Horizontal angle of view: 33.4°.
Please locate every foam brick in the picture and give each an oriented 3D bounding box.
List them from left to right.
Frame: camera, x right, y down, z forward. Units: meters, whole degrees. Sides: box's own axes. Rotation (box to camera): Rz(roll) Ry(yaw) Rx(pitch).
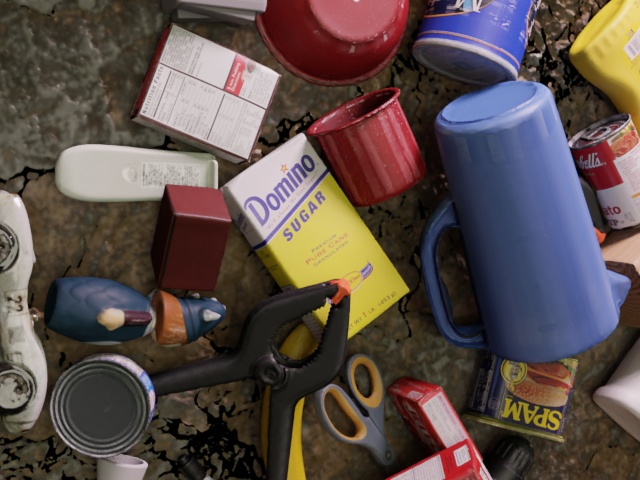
[{"bbox_3d":[-0.113,-0.002,0.923,0.051,0.053,0.078,4,123,-20],"label":"foam brick"}]

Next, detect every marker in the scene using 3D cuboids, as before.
[{"bbox_3d":[-0.090,0.242,0.975,0.020,0.020,0.121,-41,105,-15],"label":"marker"}]

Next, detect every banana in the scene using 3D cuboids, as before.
[{"bbox_3d":[-0.021,0.154,0.989,0.069,0.037,0.198,16,86,-20],"label":"banana"}]

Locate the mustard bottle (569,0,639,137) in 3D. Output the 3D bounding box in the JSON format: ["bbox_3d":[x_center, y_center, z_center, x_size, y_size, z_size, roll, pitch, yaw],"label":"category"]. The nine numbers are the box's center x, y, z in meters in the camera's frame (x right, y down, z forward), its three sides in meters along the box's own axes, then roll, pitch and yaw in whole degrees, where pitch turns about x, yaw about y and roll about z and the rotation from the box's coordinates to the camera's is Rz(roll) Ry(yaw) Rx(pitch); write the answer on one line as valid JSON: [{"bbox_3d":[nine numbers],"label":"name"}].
[{"bbox_3d":[0.348,-0.156,1.108,0.191,0.058,0.096,45,74,-16],"label":"mustard bottle"}]

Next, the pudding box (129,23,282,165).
[{"bbox_3d":[-0.101,-0.128,0.948,0.113,0.039,0.090,22,84,-18],"label":"pudding box"}]

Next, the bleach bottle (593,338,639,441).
[{"bbox_3d":[0.398,0.096,1.136,0.102,0.068,0.250,41,75,-17],"label":"bleach bottle"}]

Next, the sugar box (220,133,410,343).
[{"bbox_3d":[-0.006,0.001,0.968,0.093,0.048,0.176,-37,97,-21],"label":"sugar box"}]

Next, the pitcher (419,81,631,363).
[{"bbox_3d":[0.177,-0.014,0.987,0.149,0.145,0.243,-38,118,-37],"label":"pitcher"}]

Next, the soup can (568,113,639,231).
[{"bbox_3d":[0.306,-0.069,1.091,0.068,0.069,0.102,-34,104,-17],"label":"soup can"}]

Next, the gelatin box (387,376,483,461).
[{"bbox_3d":[0.108,0.177,1.020,0.030,0.073,0.089,-35,104,-16],"label":"gelatin box"}]

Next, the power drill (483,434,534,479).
[{"bbox_3d":[0.200,0.312,1.070,0.187,0.057,0.184,40,82,-15],"label":"power drill"}]

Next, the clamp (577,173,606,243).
[{"bbox_3d":[0.224,-0.055,1.070,0.171,0.039,0.120,23,103,-23],"label":"clamp"}]

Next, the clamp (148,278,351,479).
[{"bbox_3d":[-0.053,0.110,0.933,0.164,0.036,0.210,32,103,-6],"label":"clamp"}]

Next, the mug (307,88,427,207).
[{"bbox_3d":[0.052,-0.089,0.989,0.081,0.093,0.117,64,36,-17],"label":"mug"}]

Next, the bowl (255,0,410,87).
[{"bbox_3d":[0.021,-0.224,0.982,0.161,0.055,0.162,-1,93,-21],"label":"bowl"}]

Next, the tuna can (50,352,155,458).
[{"bbox_3d":[-0.185,0.140,0.912,0.086,0.034,0.086,0,96,1],"label":"tuna can"}]

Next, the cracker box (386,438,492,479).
[{"bbox_3d":[0.083,0.306,0.973,0.214,0.072,0.164,-29,100,7],"label":"cracker box"}]

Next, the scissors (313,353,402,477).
[{"bbox_3d":[0.064,0.187,1.031,0.201,0.016,0.096,45,55,-32],"label":"scissors"}]

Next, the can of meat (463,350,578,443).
[{"bbox_3d":[0.202,0.149,1.065,0.102,0.058,0.084,17,84,-21],"label":"can of meat"}]

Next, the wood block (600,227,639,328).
[{"bbox_3d":[0.386,-0.006,1.112,0.206,0.090,0.091,-39,105,-16],"label":"wood block"}]

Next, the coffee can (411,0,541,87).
[{"bbox_3d":[0.156,-0.228,1.008,0.102,0.103,0.140,21,84,-21],"label":"coffee can"}]
